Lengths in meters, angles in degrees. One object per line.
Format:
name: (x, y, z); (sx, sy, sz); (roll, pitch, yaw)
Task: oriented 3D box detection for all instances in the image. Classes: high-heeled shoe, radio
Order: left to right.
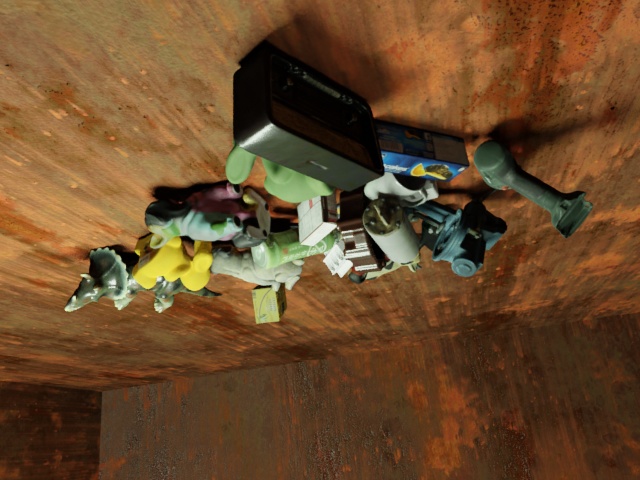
radio: (-0.012, -0.161, 0.743); (0.073, 0.131, 0.229); (-24, 153, 37)
high-heeled shoe: (0.312, -0.023, 1.319); (0.248, 0.086, 0.145); (-7, 136, -52)

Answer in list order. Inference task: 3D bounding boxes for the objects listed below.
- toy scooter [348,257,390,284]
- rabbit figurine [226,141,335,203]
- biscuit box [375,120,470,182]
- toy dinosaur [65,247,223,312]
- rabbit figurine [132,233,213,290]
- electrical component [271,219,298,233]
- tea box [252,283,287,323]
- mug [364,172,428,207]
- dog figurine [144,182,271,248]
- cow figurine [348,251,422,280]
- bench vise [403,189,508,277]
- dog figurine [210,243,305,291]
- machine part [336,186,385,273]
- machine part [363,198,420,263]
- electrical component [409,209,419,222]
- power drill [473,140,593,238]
toy scooter: (0.135, 0.014, 1.256); (0.184, 0.075, 0.135); (-39, 153, -45)
rabbit figurine: (-0.071, -0.147, 0.836); (0.159, 0.121, 0.170); (-10, 141, 29)
biscuit box: (0.157, -0.149, 0.920); (0.202, 0.059, 0.063); (5, 156, -27)
toy dinosaur: (-0.412, 0.096, 1.328); (0.405, 0.131, 0.192); (-1, 159, -30)
rabbit figurine: (-0.311, 0.046, 1.214); (0.162, 0.122, 0.173); (-35, 129, 13)
electrical component: (-0.092, -0.014, 1.216); (0.119, 0.048, 0.075); (6, 156, -25)
tea box: (-0.140, 0.169, 1.522); (0.068, 0.098, 0.169); (-8, -175, 4)
mug: (0.141, -0.102, 0.998); (0.109, 0.081, 0.107); (36, 148, -18)
dog figurine: (-0.228, -0.037, 1.046); (0.219, 0.108, 0.191); (-10, 162, 22)
cow figurine: (0.181, 0.051, 1.411); (0.127, 0.085, 0.195); (20, 144, -39)
bench vise: (0.270, -0.041, 1.127); (0.241, 0.223, 0.128); (27, 149, -1)
dog figurine: (-0.152, 0.048, 1.264); (0.190, 0.121, 0.172); (13, 147, -33)
machine part: (0.084, -0.021, 1.076); (0.056, 0.179, 0.179); (-10, 159, 18)
machine part: (0.140, -0.015, 1.025); (0.079, 0.079, 0.243); (-13, 158, 17)
electrical component: (0.185, -0.051, 1.217); (0.094, 0.021, 0.063); (-12, 154, -13)
power drill: (0.377, -0.094, 0.963); (0.086, 0.207, 0.232); (-49, 146, 13)
